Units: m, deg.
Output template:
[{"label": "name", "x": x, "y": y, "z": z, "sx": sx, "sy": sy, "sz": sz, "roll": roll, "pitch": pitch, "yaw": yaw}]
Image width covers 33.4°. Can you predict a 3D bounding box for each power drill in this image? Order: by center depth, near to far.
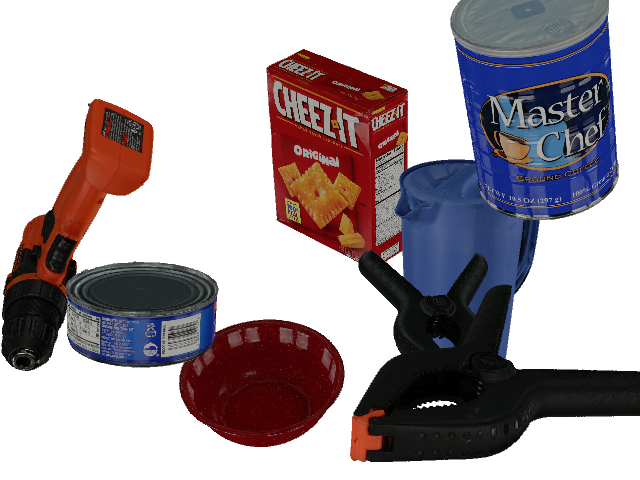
[{"label": "power drill", "x": -0.202, "y": -0.008, "z": 0.865, "sx": 0.057, "sy": 0.188, "sz": 0.184, "roll": 25, "pitch": 28, "yaw": -24}]

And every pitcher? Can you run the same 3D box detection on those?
[{"label": "pitcher", "x": 0.158, "y": 0.040, "z": 1.153, "sx": 0.149, "sy": 0.243, "sz": 0.145, "roll": 4, "pitch": 24, "yaw": 10}]

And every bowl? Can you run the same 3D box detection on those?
[{"label": "bowl", "x": -0.055, "y": 0.150, "z": 1.050, "sx": 0.162, "sy": 0.055, "sz": 0.162, "roll": -3, "pitch": 37, "yaw": 2}]

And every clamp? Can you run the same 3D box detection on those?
[{"label": "clamp", "x": 0.097, "y": 0.082, "z": 0.647, "sx": 0.209, "sy": 0.036, "sz": 0.165, "roll": -12, "pitch": 26, "yaw": -28}, {"label": "clamp", "x": 0.110, "y": 0.063, "z": 0.942, "sx": 0.120, "sy": 0.039, "sz": 0.171, "roll": -9, "pitch": 42, "yaw": -9}]

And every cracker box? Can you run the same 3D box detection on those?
[{"label": "cracker box", "x": 0.019, "y": -0.093, "z": 1.238, "sx": 0.164, "sy": 0.214, "sz": 0.072, "roll": 28, "pitch": 46, "yaw": 36}]

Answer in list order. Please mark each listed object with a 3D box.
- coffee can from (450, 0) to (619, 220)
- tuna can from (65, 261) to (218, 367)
[{"label": "coffee can", "x": 0.151, "y": -0.100, "z": 0.741, "sx": 0.103, "sy": 0.140, "sz": 0.103, "roll": -10, "pitch": 39, "yaw": 8}, {"label": "tuna can", "x": -0.102, "y": 0.041, "z": 0.610, "sx": 0.086, "sy": 0.034, "sz": 0.086, "roll": 3, "pitch": 17, "yaw": -1}]
